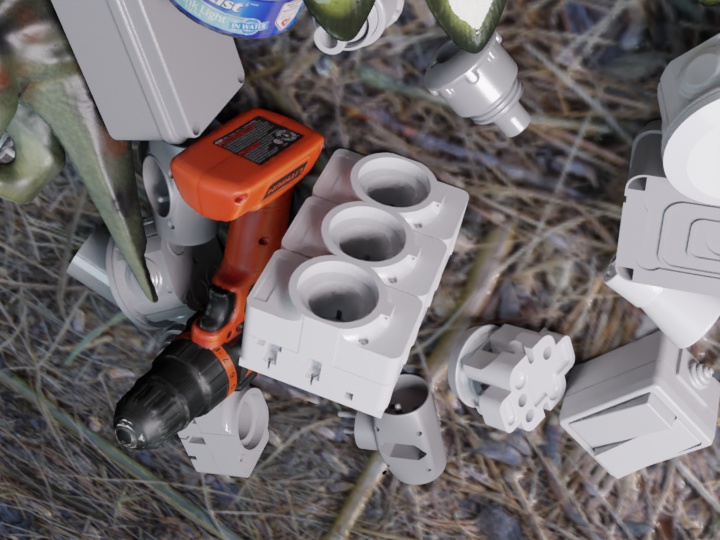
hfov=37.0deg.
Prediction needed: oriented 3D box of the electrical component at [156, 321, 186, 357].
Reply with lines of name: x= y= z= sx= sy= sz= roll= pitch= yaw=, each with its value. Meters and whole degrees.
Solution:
electrical component: x=-0.131 y=0.054 z=0.807 sx=0.040 sy=0.078 sz=0.040 roll=8 pitch=118 yaw=15

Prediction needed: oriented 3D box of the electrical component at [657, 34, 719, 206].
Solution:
electrical component: x=0.183 y=-0.072 z=0.513 sx=0.080 sy=0.051 sz=0.080 roll=1 pitch=143 yaw=1

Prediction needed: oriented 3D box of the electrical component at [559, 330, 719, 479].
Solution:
electrical component: x=0.186 y=0.087 z=0.697 sx=0.062 sy=0.061 sz=0.096 roll=44 pitch=133 yaw=-17

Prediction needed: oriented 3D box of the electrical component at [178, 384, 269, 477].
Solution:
electrical component: x=-0.112 y=0.121 z=0.874 sx=0.056 sy=0.050 sz=0.089 roll=1 pitch=130 yaw=24

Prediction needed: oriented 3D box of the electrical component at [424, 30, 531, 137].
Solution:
electrical component: x=0.070 y=-0.100 z=0.594 sx=0.048 sy=0.048 sz=0.062 roll=-24 pitch=124 yaw=38

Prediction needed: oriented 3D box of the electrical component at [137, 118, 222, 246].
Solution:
electrical component: x=-0.121 y=-0.069 z=0.702 sx=0.079 sy=0.044 sz=0.077 roll=47 pitch=142 yaw=37

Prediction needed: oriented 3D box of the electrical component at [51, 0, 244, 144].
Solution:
electrical component: x=-0.120 y=-0.137 z=0.623 sx=0.057 sy=0.078 sz=0.113 roll=4 pitch=131 yaw=25

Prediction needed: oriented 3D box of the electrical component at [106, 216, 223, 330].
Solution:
electrical component: x=-0.135 y=-0.001 z=0.754 sx=0.051 sy=0.080 sz=0.080 roll=-13 pitch=123 yaw=27

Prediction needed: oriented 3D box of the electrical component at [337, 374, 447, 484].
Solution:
electrical component: x=0.021 y=0.119 z=0.815 sx=0.079 sy=0.043 sz=0.077 roll=3 pitch=131 yaw=22

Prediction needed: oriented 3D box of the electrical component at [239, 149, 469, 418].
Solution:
electrical component: x=0.000 y=0.000 z=0.640 sx=0.089 sy=0.150 sz=0.061 roll=20 pitch=136 yaw=7

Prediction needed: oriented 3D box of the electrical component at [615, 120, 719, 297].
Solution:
electrical component: x=0.201 y=-0.031 z=0.585 sx=0.113 sy=0.057 sz=0.078 roll=10 pitch=133 yaw=16

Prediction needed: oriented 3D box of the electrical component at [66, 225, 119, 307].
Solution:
electrical component: x=-0.172 y=0.007 z=0.803 sx=0.081 sy=0.043 sz=0.043 roll=34 pitch=135 yaw=-8

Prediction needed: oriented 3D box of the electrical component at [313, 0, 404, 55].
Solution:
electrical component: x=-0.006 y=-0.139 z=0.580 sx=0.048 sy=0.062 sz=0.048 roll=13 pitch=134 yaw=14

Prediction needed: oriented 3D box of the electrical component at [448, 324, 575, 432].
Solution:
electrical component: x=0.096 y=0.068 z=0.716 sx=0.057 sy=0.078 sz=0.058 roll=14 pitch=135 yaw=45

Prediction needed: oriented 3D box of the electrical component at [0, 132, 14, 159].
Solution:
electrical component: x=-0.257 y=-0.100 z=0.742 sx=0.076 sy=0.047 sz=0.083 roll=36 pitch=135 yaw=-9

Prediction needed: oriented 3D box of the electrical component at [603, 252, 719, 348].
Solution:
electrical component: x=0.180 y=0.011 z=0.646 sx=0.065 sy=0.044 sz=0.044 roll=37 pitch=135 yaw=-3
